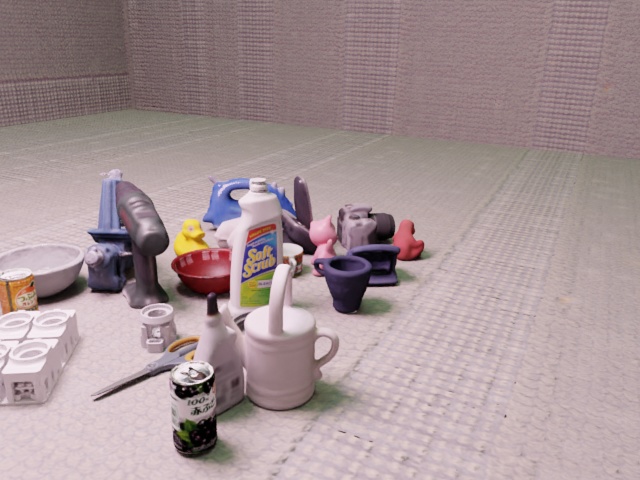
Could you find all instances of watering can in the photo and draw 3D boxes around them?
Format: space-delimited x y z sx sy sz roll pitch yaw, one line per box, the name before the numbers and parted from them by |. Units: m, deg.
watering can | -0.063 0.128 0.799 0.173 0.194 0.100 -4 21 -13

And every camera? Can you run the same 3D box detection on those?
camera | 0.118 -0.035 1.400 0.137 0.101 0.143 -4 21 -13

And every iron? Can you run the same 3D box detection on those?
iron | -0.173 -0.098 1.494 0.258 0.141 0.118 0 20 -3

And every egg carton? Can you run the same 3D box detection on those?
egg carton | -0.169 -0.012 1.361 0.107 0.069 0.151 18 26 38

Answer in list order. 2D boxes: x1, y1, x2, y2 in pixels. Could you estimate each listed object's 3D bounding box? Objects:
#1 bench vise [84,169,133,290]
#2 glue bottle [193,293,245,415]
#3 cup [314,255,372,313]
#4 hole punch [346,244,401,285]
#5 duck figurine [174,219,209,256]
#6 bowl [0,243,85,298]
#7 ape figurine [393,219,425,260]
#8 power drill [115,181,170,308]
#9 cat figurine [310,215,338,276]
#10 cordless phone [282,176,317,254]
bench vise | -0.408 -0.021 1.150 0.122 0.220 0.207 -5 21 -16
glue bottle | -0.139 0.150 0.765 0.037 0.173 0.078 19 26 40
cup | 0.038 0.084 1.075 0.117 0.095 0.092 12 22 27
hole punch | 0.109 0.039 1.210 0.109 0.091 0.101 -1 20 -7
duck figurine | -0.296 -0.007 1.316 0.078 0.086 0.104 -17 27 -41
bowl | -0.541 0.067 1.110 0.167 0.075 0.167 1 20 0
ape figurine | 0.202 -0.004 1.333 0.076 0.092 0.077 -15 25 -38
power drill | -0.340 0.011 1.082 0.076 0.208 0.228 -11 23 -30
cat figurine | 0.012 0.005 1.259 0.067 0.118 0.127 -2 20 -8
cordless phone | -0.050 -0.069 1.359 0.094 0.185 0.147 -7 22 -22
